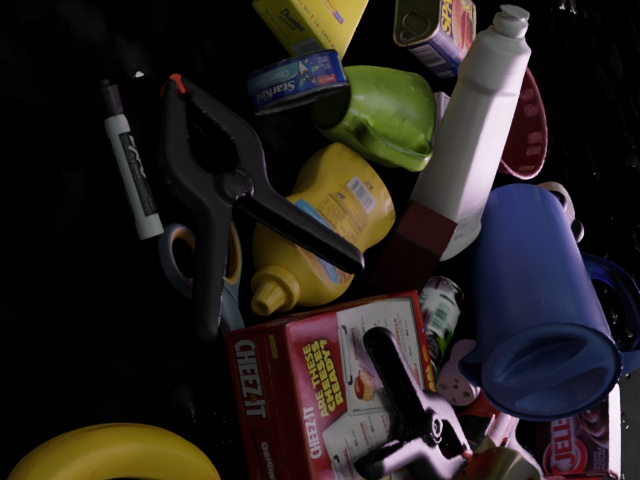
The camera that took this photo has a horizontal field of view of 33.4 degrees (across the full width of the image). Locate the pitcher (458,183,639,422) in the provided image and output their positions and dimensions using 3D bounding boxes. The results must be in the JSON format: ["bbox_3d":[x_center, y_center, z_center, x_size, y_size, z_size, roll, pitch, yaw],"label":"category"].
[{"bbox_3d":[0.224,0.052,1.079,0.149,0.145,0.243,30,33,-23],"label":"pitcher"}]

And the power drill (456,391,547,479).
[{"bbox_3d":[0.184,0.257,1.079,0.184,0.057,0.187,-52,121,-37],"label":"power drill"}]

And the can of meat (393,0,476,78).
[{"bbox_3d":[0.127,-0.237,1.160,0.083,0.058,0.102,32,56,-46],"label":"can of meat"}]

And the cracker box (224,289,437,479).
[{"bbox_3d":[0.020,0.136,0.885,0.213,0.072,0.164,-9,88,-56],"label":"cracker box"}]

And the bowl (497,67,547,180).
[{"bbox_3d":[0.198,-0.142,1.221,0.161,0.055,0.162,20,64,-48],"label":"bowl"}]

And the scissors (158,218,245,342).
[{"bbox_3d":[-0.081,0.067,0.833,0.096,0.016,0.202,0,79,-54],"label":"scissors"}]

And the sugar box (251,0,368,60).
[{"bbox_3d":[0.004,-0.247,1.014,0.093,0.048,0.176,49,46,-31],"label":"sugar box"}]

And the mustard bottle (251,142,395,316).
[{"bbox_3d":[-0.006,0.001,0.912,0.096,0.058,0.191,53,42,-15],"label":"mustard bottle"}]

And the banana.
[{"bbox_3d":[-0.140,0.156,0.717,0.197,0.037,0.069,-4,98,-51],"label":"banana"}]

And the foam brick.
[{"bbox_3d":[0.087,0.013,1.002,0.051,0.078,0.053,28,48,5],"label":"foam brick"}]

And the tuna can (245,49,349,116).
[{"bbox_3d":[-0.020,-0.135,0.915,0.085,0.086,0.034,-20,94,-53],"label":"tuna can"}]

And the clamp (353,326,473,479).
[{"bbox_3d":[0.074,0.159,0.856,0.171,0.039,0.120,47,48,-39],"label":"clamp"}]

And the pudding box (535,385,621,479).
[{"bbox_3d":[0.290,0.214,1.203,0.039,0.090,0.113,37,51,-42],"label":"pudding box"}]

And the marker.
[{"bbox_3d":[-0.143,-0.060,0.790,0.020,0.020,0.121,-23,98,-52],"label":"marker"}]

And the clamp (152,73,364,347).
[{"bbox_3d":[-0.061,-0.035,0.830,0.164,0.036,0.210,-16,77,-36],"label":"clamp"}]

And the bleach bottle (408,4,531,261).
[{"bbox_3d":[0.147,-0.104,1.016,0.102,0.068,0.251,-35,148,-50],"label":"bleach bottle"}]
